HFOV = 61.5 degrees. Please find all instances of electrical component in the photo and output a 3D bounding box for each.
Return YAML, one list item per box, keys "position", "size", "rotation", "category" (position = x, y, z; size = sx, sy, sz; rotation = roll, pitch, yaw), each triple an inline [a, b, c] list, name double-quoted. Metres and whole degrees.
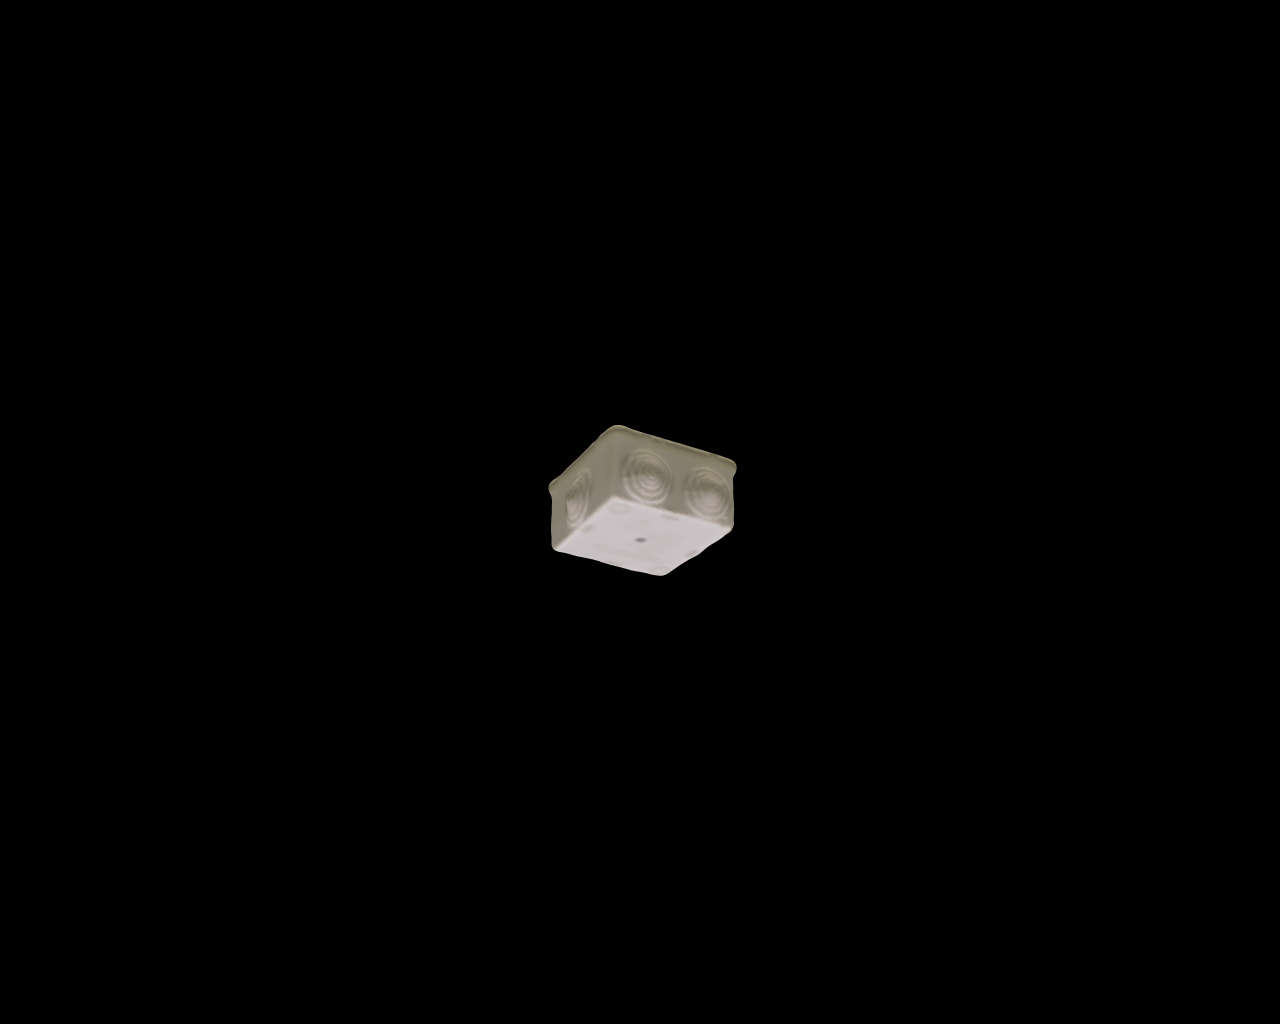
- position: [0.001, -0.003, 0.650]
  size: [0.100, 0.048, 0.099]
  rotation: [15, -32, -27]
  category: "electrical component"
